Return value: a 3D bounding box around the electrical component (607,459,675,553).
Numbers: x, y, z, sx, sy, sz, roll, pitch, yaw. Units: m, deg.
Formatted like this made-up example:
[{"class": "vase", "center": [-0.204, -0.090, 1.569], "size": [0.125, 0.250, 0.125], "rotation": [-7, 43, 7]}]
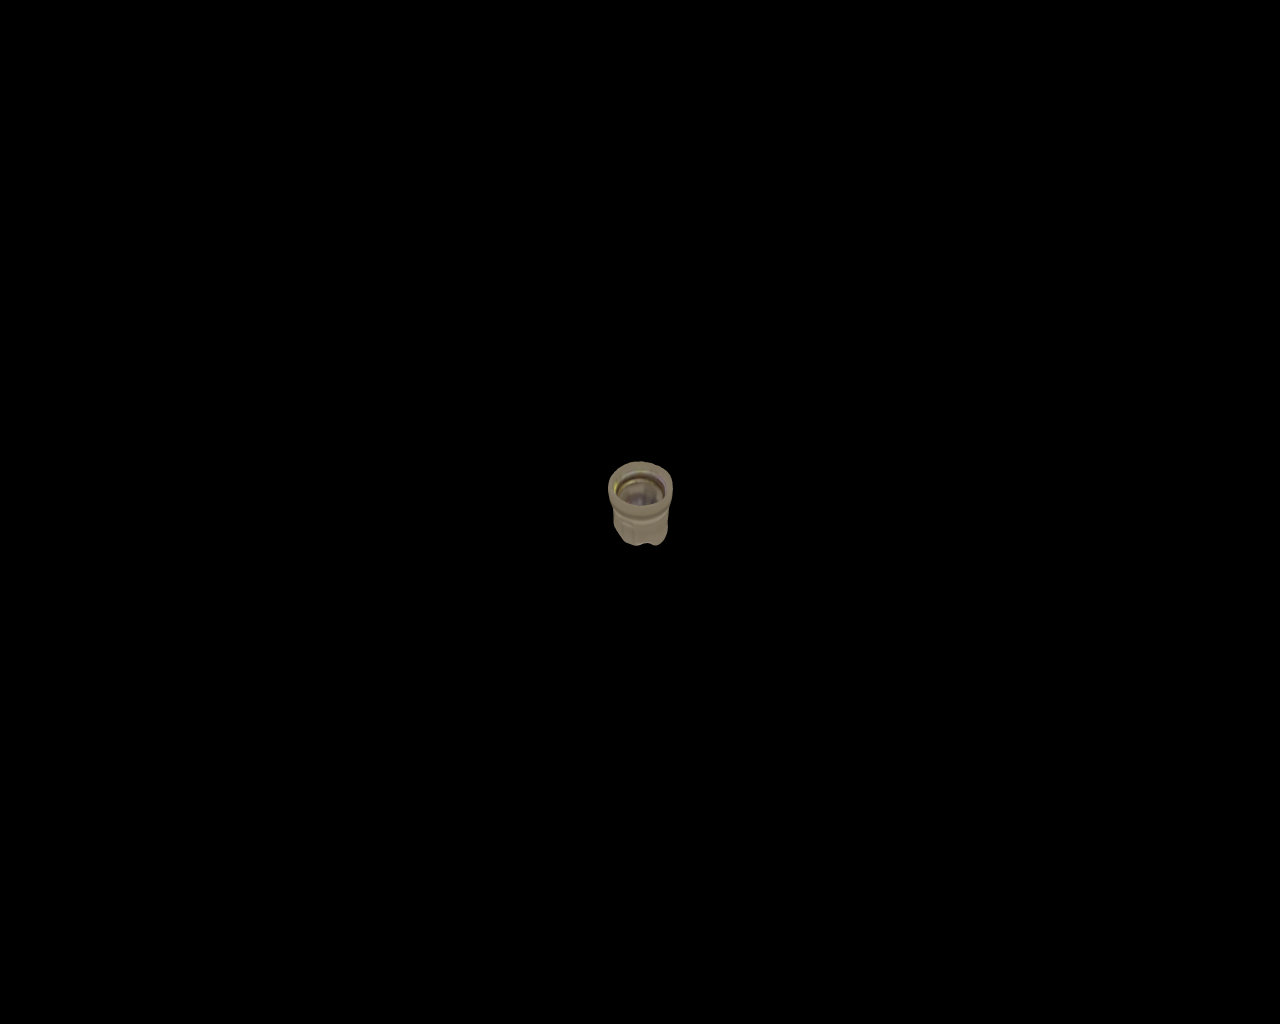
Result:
[{"class": "electrical component", "center": [0.001, -0.003, 0.650], "size": [0.040, 0.040, 0.046], "rotation": [0, -41, 0]}]
